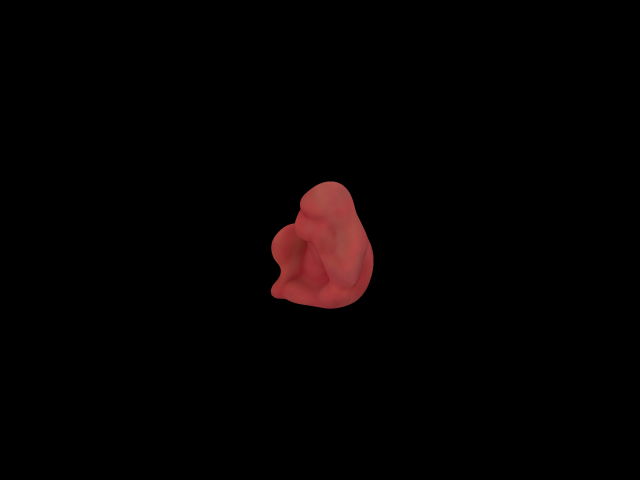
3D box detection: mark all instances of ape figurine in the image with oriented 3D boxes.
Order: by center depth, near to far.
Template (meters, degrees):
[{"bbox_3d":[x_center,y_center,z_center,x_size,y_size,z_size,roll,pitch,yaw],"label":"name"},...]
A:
[{"bbox_3d":[0.004,0.001,0.400,0.076,0.092,0.077,-14,36,-20],"label":"ape figurine"}]
